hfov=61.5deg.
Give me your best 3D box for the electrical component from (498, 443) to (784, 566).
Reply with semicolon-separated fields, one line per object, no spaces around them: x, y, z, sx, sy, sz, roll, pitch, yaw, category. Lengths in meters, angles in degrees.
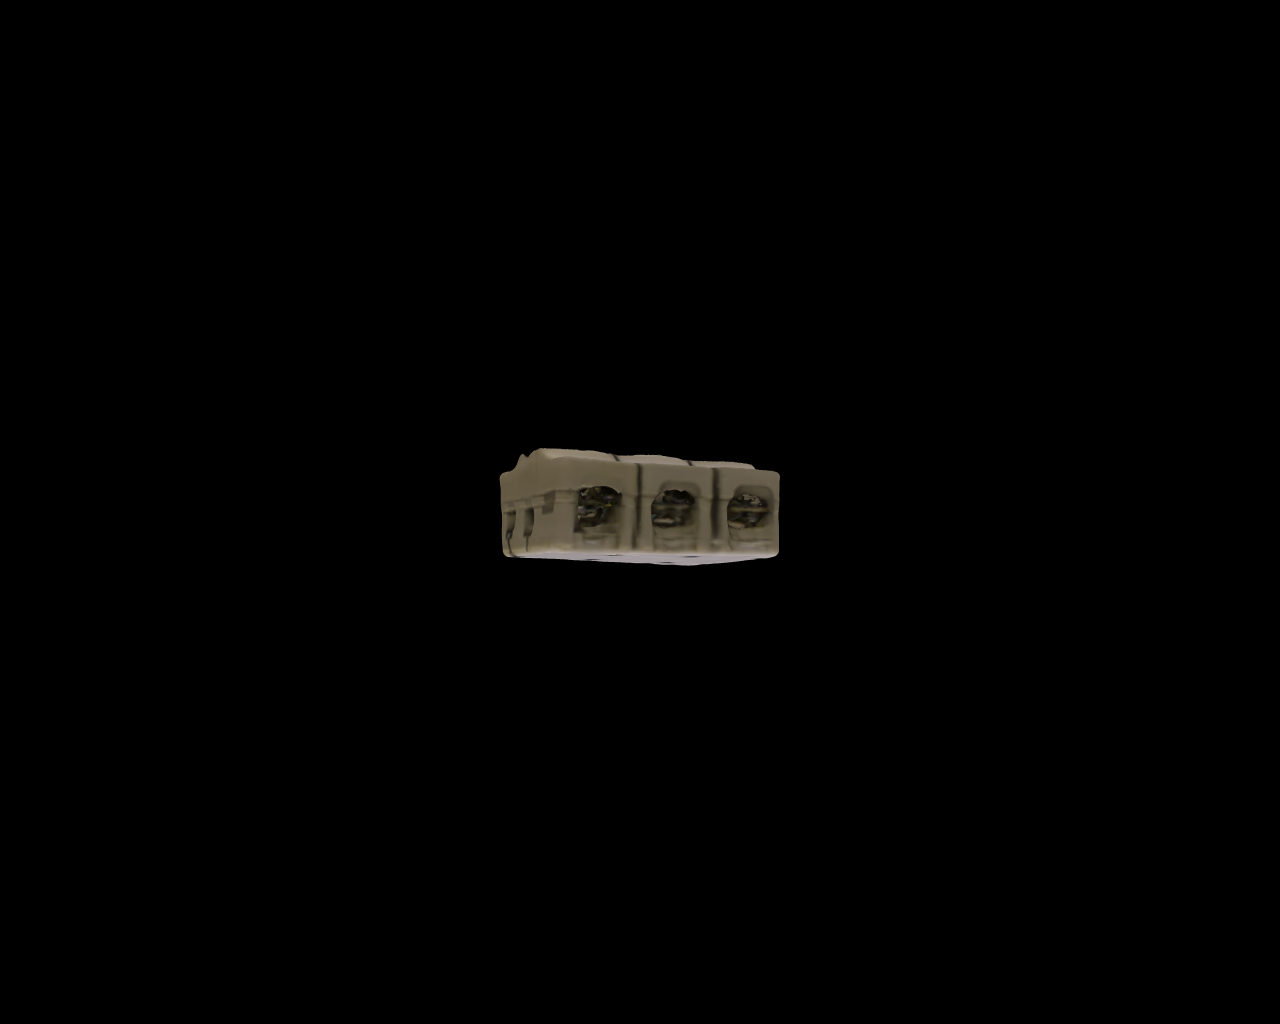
0.001;-0.003;0.650;0.150;0.061;0.089;4;-7;-29;electrical component
